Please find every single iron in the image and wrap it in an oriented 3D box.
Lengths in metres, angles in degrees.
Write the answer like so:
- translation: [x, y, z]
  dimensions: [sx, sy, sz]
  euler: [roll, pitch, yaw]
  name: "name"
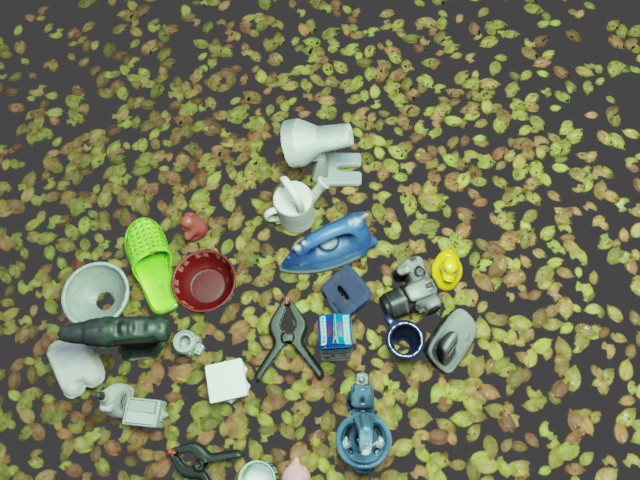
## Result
- translation: [0.013, 0.005, 1.420]
  dimensions: [0.258, 0.141, 0.118]
  euler: [-24, 71, -7]
  name: "iron"

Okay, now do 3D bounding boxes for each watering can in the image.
- translation: [-0.061, -0.103, 1.433]
  dimensions: [0.100, 0.194, 0.173]
  euler: [36, 75, 14]
  name: "watering can"

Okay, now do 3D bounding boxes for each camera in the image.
- translation: [0.209, 0.125, 1.392]
  dimensions: [0.137, 0.101, 0.143]
  euler: [-22, 71, -6]
  name: "camera"

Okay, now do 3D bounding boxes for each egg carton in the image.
- translation: [-0.581, 0.295, 1.369]
  dimensions: [0.107, 0.069, 0.150]
  euler: [-31, 72, -9]
  name: "egg carton"

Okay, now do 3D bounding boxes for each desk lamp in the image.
- translation: [0.008, -0.229, 1.466]
  dimensions: [0.203, 0.213, 0.118]
  euler: [-1, 70, 2]
  name: "desk lamp"

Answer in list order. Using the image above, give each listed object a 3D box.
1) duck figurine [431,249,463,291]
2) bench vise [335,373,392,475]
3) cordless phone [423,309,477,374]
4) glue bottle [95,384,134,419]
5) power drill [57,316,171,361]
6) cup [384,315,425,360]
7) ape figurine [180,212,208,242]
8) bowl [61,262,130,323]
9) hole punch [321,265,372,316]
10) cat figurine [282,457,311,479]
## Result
- translation: [0.319, 0.066, 1.418]
  dimensions: [0.077, 0.086, 0.104]
  euler: [9, 70, 5]
  name: "duck figurine"
- translation: [0.082, 0.395, 1.234]
  dimensions: [0.121, 0.220, 0.207]
  euler: [-18, 70, -4]
  name: "bench vise"
- translation: [0.308, 0.220, 1.309]
  dimensions: [0.094, 0.185, 0.148]
  euler: [32, 74, 13]
  name: "cordless phone"
- translation: [-0.468, 0.358, 1.288]
  dimensions: [0.037, 0.173, 0.078]
  euler: [4, 70, 4]
  name: "glue bottle"
- translation: [-0.448, 0.224, 1.318]
  dimensions: [0.229, 0.208, 0.075]
  euler: [-6, 70, 0]
  name: "power drill"
- translation: [0.189, 0.234, 1.356]
  dimensions: [0.092, 0.095, 0.117]
  euler: [-37, 73, -11]
  name: "cup"
- translation: [-0.332, -0.038, 1.472]
  dimensions: [0.076, 0.092, 0.078]
  euler: [14, 71, 7]
  name: "ape figurine"
- translation: [-0.545, 0.142, 1.421]
  dimensions: [0.167, 0.075, 0.167]
  euler: [0, 70, 2]
  name: "bowl"
- translation: [0.064, 0.131, 1.399]
  dimensions: [0.101, 0.091, 0.108]
  euler: [-35, 73, -10]
  name: "hole punch"
- translation: [-0.061, 0.540, 1.240]
  dimensions: [0.067, 0.118, 0.128]
  euler: [27, 73, 11]
  name: "cat figurine"
